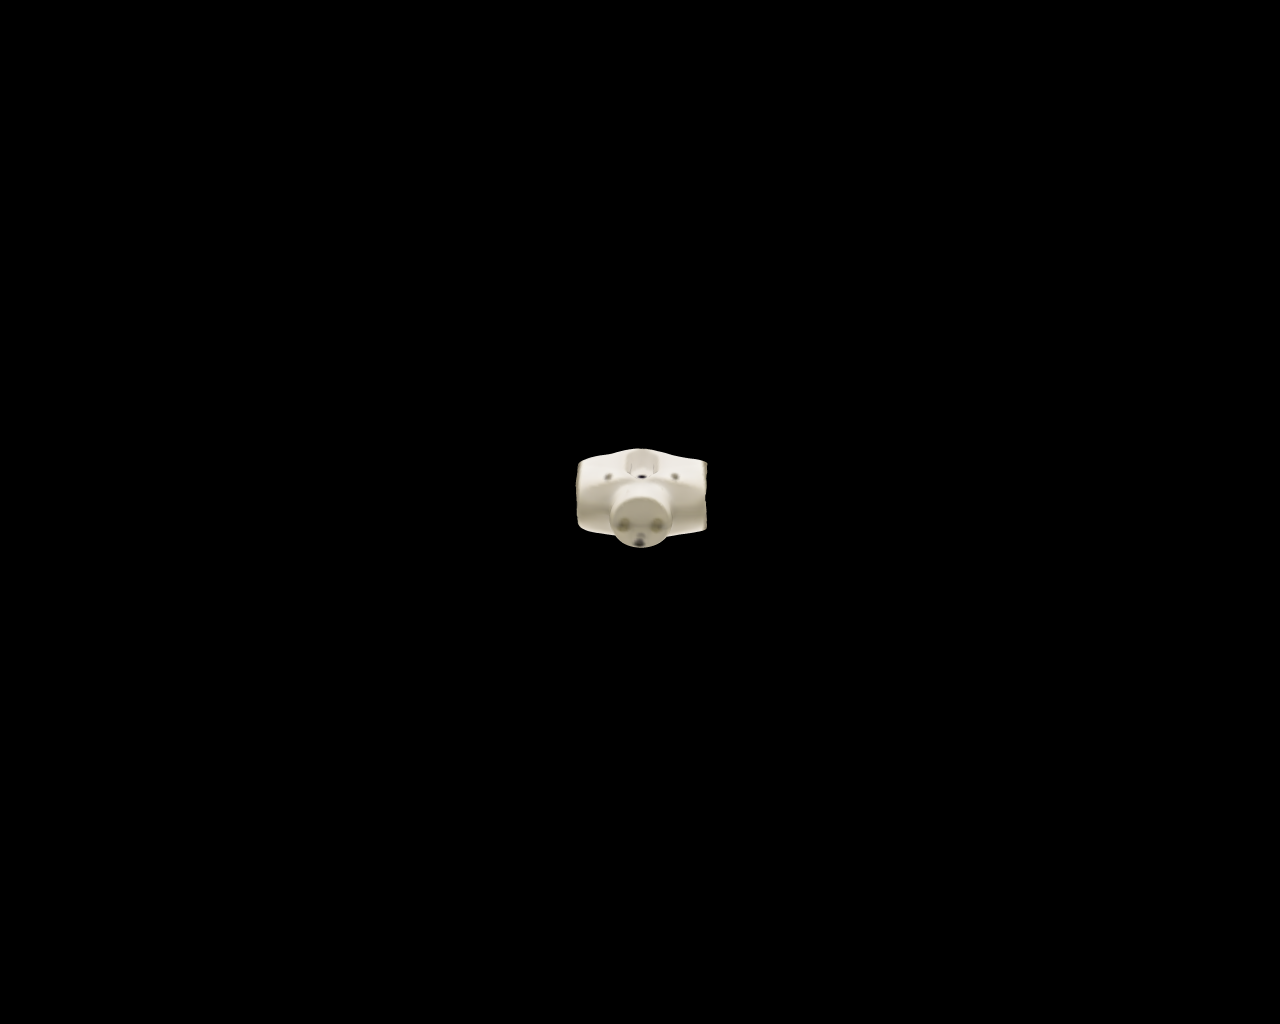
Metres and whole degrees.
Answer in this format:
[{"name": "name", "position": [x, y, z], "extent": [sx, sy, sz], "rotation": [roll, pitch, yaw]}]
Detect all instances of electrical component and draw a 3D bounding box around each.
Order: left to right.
[{"name": "electrical component", "position": [0.001, -0.003, 0.650], "extent": [0.077, 0.043, 0.079], "rotation": [1, 28, 2]}]
